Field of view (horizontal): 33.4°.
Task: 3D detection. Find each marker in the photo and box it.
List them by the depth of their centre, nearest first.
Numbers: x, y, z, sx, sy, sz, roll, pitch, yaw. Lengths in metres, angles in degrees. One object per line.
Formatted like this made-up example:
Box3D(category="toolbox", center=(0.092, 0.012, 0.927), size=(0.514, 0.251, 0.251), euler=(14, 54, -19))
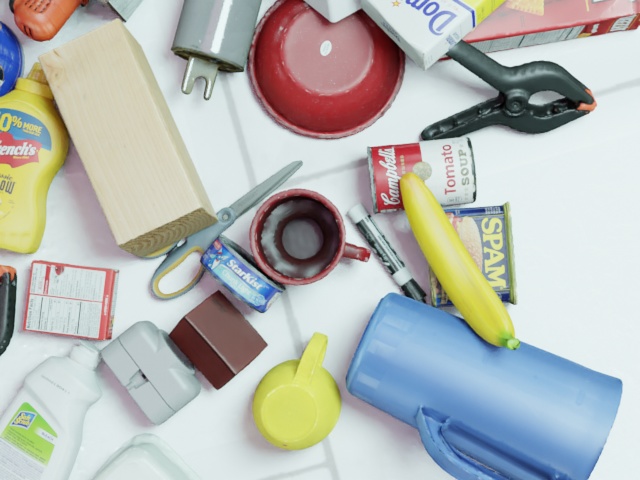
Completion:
Box3D(category="marker", center=(0.069, 0.016, 1.077), size=(0.020, 0.020, 0.121), euler=(-35, 85, 2))

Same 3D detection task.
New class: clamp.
Box3D(category="clamp", center=(0.182, -0.135, 1.055), size=(0.171, 0.120, 0.039), euler=(11, 46, -8))
Box3D(category="clamp", center=(-0.373, 0.120, 1.094), size=(0.164, 0.036, 0.210), euler=(42, 90, 4))

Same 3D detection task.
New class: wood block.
Box3D(category="wood block", center=(-0.188, -0.097, 1.056), size=(0.091, 0.090, 0.206), euler=(-25, 80, 2))

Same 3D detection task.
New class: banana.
Box3D(category="banana", center=(0.131, 0.026, 0.992), size=(0.037, 0.070, 0.198), euler=(-25, 67, -16))

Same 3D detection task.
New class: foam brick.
Box3D(category="foam brick", center=(-0.101, 0.100, 1.060), size=(0.078, 0.051, 0.052), euler=(48, 53, 5))

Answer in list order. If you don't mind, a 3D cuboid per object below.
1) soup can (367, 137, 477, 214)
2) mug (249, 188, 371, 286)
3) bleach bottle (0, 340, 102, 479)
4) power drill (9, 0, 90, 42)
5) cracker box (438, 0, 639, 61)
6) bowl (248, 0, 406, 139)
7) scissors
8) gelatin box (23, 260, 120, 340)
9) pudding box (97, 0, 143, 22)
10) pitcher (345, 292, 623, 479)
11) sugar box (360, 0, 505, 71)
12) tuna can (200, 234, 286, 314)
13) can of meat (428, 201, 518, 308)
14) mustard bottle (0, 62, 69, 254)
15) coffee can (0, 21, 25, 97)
Box3D(category="soup can", center=(0.100, -0.064, 1.054), size=(0.102, 0.068, 0.068), euler=(-6, 87, 3))
Box3D(category="mug", center=(-0.007, 0.001, 1.051), size=(0.117, 0.081, 0.093), euler=(12, 88, 5))
Box3D(category="bleach bottle", center=(-0.286, 0.220, 1.072), size=(0.102, 0.068, 0.251), euler=(30, 87, 4))
Box3D(category="power drill", center=(-0.301, -0.307, 1.086), size=(0.188, 0.057, 0.184), euler=(26, 67, 10))
Box3D(category="cracker box", center=(0.203, -0.278, 1.055), size=(0.213, 0.072, 0.164), euler=(-9, 87, 3))
Box3D(category="bowl", center=(0.007, -0.185, 1.068), size=(0.162, 0.055, 0.162), euler=(0, 87, 0))
Box3D(category="scissors", center=(-0.116, -0.030, 1.094), size=(0.096, 0.016, 0.202), euler=(38, 90, 5))
Box3D(category="gelatin box", center=(-0.254, 0.061, 1.093), size=(0.089, 0.030, 0.073), euler=(6, 89, 4))
Box3D(category="pudding box", center=(-0.189, -0.270, 1.061), size=(0.039, 0.113, 0.090), euler=(39, 90, 0))
Box3D(category="pitcher", center=(0.148, 0.150, 1.006), size=(0.243, 0.149, 0.145), euler=(24, 89, 8))
Box3D(category="sugar box", center=(0.131, -0.251, 0.991), size=(0.176, 0.048, 0.093), euler=(-41, 74, -4))
Box3D(category="tuna can", center=(-0.077, 0.034, 1.053), size=(0.086, 0.086, 0.034), euler=(40, 92, 5))
Box3D(category="can of meat", center=(0.148, 0.016, 1.053), size=(0.084, 0.057, 0.102), euler=(-4, 86, 7))
Box3D(category="mustard bottle", center=(-0.310, -0.088, 1.089), size=(0.096, 0.058, 0.191), euler=(16, 88, 5))
Box3D(category="coffee can", center=(-0.365, -0.189, 1.056), size=(0.103, 0.140, 0.103), euler=(0, 87, 4))
